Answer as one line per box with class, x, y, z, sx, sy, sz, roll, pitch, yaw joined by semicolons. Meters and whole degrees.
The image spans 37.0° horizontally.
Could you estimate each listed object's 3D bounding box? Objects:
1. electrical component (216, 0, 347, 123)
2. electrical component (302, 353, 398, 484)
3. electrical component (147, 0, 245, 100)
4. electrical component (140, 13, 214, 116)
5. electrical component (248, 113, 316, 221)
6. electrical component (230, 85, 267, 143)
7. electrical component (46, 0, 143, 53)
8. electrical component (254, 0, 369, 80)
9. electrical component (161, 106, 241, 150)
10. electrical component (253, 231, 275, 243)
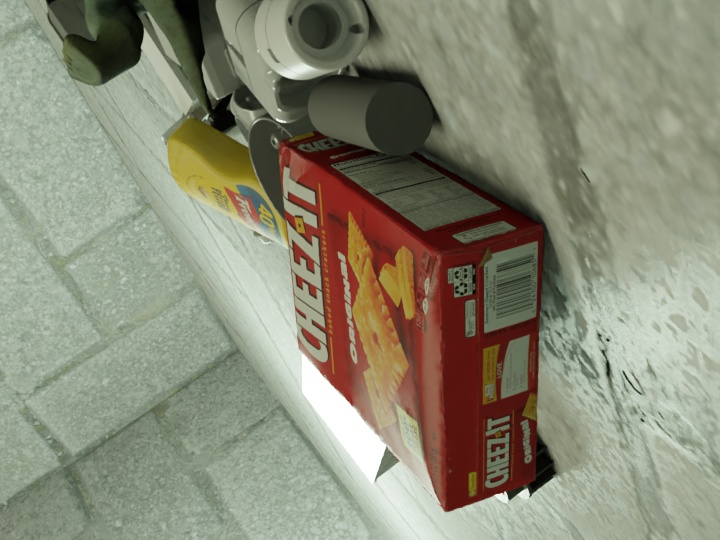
electrical component;-0.047;-0.139;0.677;0.059;0.054;0.095;51;169;21
electrical component;0.007;0.102;0.897;0.105;0.060;0.186;51;165;15
electrical component;-0.116;-0.180;0.836;0.096;0.061;0.061;49;168;31
electrical component;-0.163;-0.218;0.928;0.150;0.062;0.089;57;169;-8
electrical component;-0.038;-0.078;0.798;0.099;0.064;0.099;53;169;15
electrical component;-0.082;-0.130;0.884;0.079;0.044;0.077;48;167;35
electrical component;-0.225;-0.239;0.996;0.078;0.113;0.057;55;166;1
electrical component;-0.026;-0.135;0.602;0.055;0.055;0.047;59;165;-18
electrical component;-0.161;-0.145;1.096;0.043;0.077;0.079;54;169;12
electrical component;-0.091;-0.064;1.090;0.057;0.058;0.078;63;167;-20
